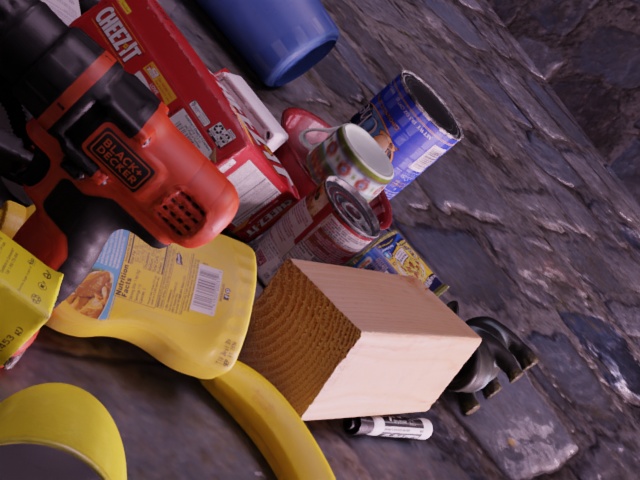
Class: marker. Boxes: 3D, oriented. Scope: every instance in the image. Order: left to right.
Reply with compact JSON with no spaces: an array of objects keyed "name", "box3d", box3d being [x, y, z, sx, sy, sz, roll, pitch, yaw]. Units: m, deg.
[{"name":"marker","box3d":[0.058,0.159,0.913,0.120,0.020,0.020,17,39,-52]}]

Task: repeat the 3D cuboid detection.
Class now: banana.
[{"name":"banana","box3d":[-0.031,0.151,0.748,0.198,0.037,0.069,51,40,9]}]

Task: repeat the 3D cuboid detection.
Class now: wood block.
[{"name":"wood block","box3d":[0.034,0.084,0.875,0.091,0.090,0.205,43,17,29]}]

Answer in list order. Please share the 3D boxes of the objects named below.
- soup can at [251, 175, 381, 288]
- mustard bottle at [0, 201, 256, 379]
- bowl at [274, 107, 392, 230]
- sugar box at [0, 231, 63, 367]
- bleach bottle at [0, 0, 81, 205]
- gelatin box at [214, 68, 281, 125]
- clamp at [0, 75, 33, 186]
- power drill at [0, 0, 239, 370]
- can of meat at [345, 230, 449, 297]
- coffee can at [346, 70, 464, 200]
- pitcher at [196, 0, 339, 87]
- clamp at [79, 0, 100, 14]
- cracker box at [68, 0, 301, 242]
[{"name":"soup can","box3d":[-0.006,0.001,0.937,0.068,0.102,0.068,39,25,-22]},{"name":"mustard bottle","box3d":[-0.138,0.019,0.693,0.191,0.058,0.096,22,64,-24]},{"name":"bowl","box3d":[0.001,-0.059,1.109,0.162,0.055,0.162,39,25,-22]},{"name":"sugar box","box3d":[-0.229,0.004,0.540,0.176,0.093,0.048,39,24,-22]},{"name":"bleach bottle","box3d":[-0.216,-0.111,0.789,0.102,0.068,0.251,23,37,-40]},{"name":"gelatin box","box3d":[-0.087,-0.131,1.096,0.089,0.030,0.073,47,21,-5]},{"name":"clamp","box3d":[-0.253,-0.116,0.700,0.164,0.036,0.210,-21,68,-44]},{"name":"power drill","box3d":[-0.165,-0.028,0.584,0.184,0.188,0.057,45,24,-13]},{"name":"can of meat","box3d":[0.076,0.041,1.085,0.084,0.057,0.102,49,22,6]},{"name":"coffee can","box3d":[0.077,-0.110,1.216,0.102,0.140,0.103,39,25,-22]},{"name":"pitcher","box3d":[-0.088,-0.302,1.260,0.243,0.145,0.149,54,35,3]},{"name":"clamp","box3d":[-0.234,-0.229,0.933,0.171,0.039,0.120,32,24,-2]},{"name":"cracker box","box3d":[-0.101,-0.097,0.876,0.164,0.072,0.213,55,3,13]}]
